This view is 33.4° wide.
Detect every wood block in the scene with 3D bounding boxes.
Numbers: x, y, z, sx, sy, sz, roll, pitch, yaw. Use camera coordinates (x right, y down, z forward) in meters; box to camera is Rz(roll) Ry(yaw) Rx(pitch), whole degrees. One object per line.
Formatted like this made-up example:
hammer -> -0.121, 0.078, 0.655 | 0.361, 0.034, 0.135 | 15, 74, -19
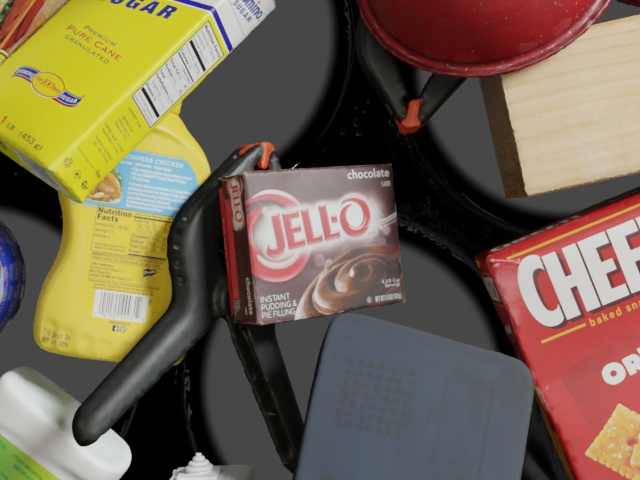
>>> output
wood block -> 0.210, -0.090, 0.646 | 0.206, 0.091, 0.090 | -13, 90, 3

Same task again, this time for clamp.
clamp -> 0.074, -0.155, 0.678 | 0.120, 0.039, 0.171 | -4, 88, 8
clamp -> -0.051, 0.045, 0.669 | 0.164, 0.036, 0.210 | 25, 76, -34

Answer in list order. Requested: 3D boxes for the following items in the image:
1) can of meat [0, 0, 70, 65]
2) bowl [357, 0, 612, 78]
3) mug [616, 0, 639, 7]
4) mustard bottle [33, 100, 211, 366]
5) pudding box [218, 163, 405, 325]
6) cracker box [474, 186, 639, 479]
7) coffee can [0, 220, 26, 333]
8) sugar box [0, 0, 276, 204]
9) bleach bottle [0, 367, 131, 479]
can of meat -> -0.193, -0.136, 0.659 | 0.057, 0.083, 0.102 | 35, 92, 23
bowl -> 0.091, -0.175, 0.606 | 0.162, 0.055, 0.162 | -7, 67, 16
mug -> 0.209, -0.193, 0.644 | 0.117, 0.093, 0.081 | 3, 86, -5
mustard bottle -> -0.119, -0.020, 0.675 | 0.096, 0.058, 0.191 | 9, 91, -16
pudding box -> -0.004, 0.001, 0.656 | 0.113, 0.039, 0.090 | -6, 92, -36
cracker box -> 0.213, 0.077, 0.658 | 0.164, 0.072, 0.214 | -23, 89, 2
coffee can -> -0.249, 0.025, 0.643 | 0.103, 0.140, 0.103 | 0, 91, 2
sugar box -> -0.119, -0.112, 0.639 | 0.093, 0.048, 0.176 | 32, 74, 29
bleach bottle -> -0.238, 0.206, 0.686 | 0.102, 0.068, 0.251 | 39, 95, 1
